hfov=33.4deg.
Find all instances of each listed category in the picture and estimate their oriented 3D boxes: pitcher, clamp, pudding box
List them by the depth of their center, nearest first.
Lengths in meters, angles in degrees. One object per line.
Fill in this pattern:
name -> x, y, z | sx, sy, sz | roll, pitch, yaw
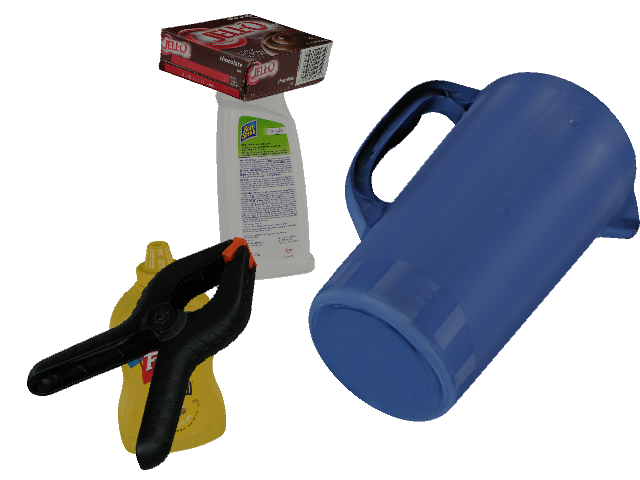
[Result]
clamp -> -0.111, 0.062, 0.709 | 0.120, 0.171, 0.039 | 20, -35, 22
pitcher -> 0.093, -0.004, 0.717 | 0.149, 0.145, 0.242 | 5, 40, 44
pudding box -> -0.059, -0.148, 0.850 | 0.090, 0.039, 0.113 | 24, 27, 28

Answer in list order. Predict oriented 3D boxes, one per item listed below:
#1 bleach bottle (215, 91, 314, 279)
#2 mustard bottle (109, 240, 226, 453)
bleach bottle -> -0.059, -0.088, 1.127 | 0.102, 0.251, 0.068 | -7, 16, -23
mustard bottle -> -0.137, 0.093, 0.949 | 0.096, 0.192, 0.058 | -7, 21, -15
